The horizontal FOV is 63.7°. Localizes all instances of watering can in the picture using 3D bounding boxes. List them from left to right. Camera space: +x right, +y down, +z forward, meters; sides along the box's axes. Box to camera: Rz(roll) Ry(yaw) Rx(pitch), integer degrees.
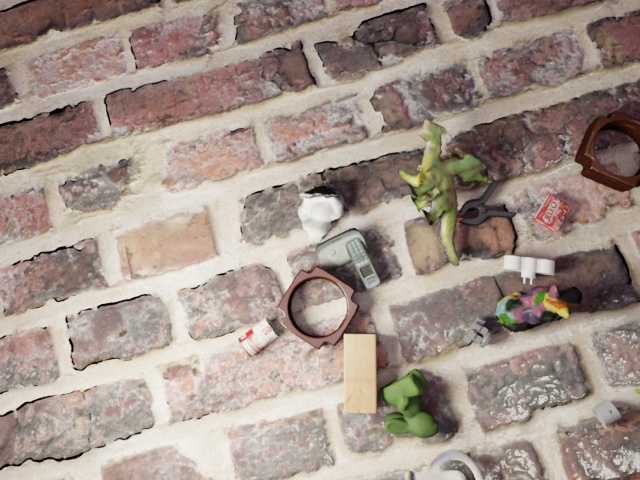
[{"bbox_3d":[0.326,0.731,1.340,0.224,0.103,0.351,-2,79,5],"label":"watering can"}]

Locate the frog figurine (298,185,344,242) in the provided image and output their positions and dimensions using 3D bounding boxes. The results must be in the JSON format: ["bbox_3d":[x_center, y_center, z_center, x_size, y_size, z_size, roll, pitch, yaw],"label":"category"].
[{"bbox_3d":[0.005,-0.077,1.534,0.137,0.125,0.156,-6,116,-5],"label":"frog figurine"}]

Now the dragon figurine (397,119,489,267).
[{"bbox_3d":[0.379,-0.153,1.479,0.243,0.122,0.409,-31,96,-1],"label":"dragon figurine"}]
